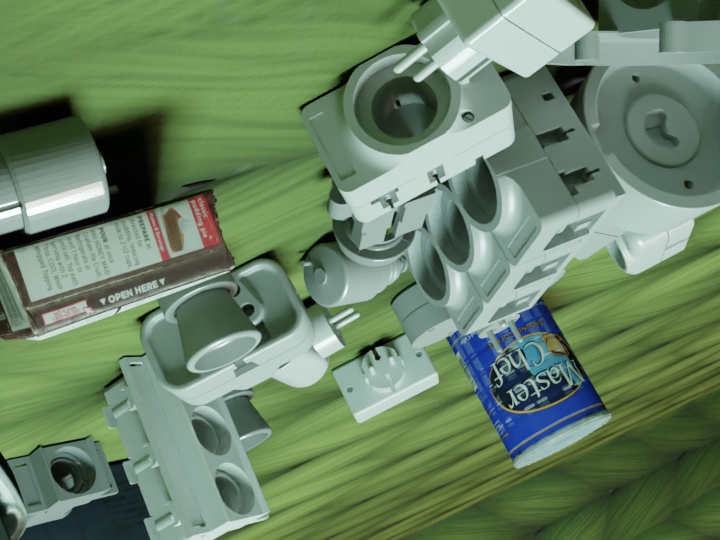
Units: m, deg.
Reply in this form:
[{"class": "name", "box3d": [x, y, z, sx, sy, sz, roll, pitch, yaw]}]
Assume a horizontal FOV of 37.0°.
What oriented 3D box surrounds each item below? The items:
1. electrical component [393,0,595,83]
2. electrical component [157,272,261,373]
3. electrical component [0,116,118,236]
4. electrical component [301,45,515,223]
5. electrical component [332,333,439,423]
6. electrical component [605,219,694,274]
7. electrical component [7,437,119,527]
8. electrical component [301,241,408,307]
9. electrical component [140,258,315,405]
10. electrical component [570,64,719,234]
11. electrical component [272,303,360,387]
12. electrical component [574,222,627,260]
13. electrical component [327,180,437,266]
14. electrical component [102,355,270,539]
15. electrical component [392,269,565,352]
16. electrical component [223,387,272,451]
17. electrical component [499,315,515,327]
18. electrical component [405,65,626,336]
[{"class": "electrical component", "box3d": [0.048, -0.106, 0.459, 0.077, 0.047, 0.066, -36, 160, 24]}, {"class": "electrical component", "box3d": [-0.086, 0.023, 0.602, 0.045, 0.055, 0.045, -25, 161, -9]}, {"class": "electrical component", "box3d": [-0.133, -0.032, 0.413, 0.078, 0.040, 0.040, -19, 160, -23]}, {"class": "electrical component", "box3d": [0.024, -0.070, 0.514, 0.089, 0.050, 0.055, -28, 162, 2]}, {"class": "electrical component", "box3d": [0.021, 0.089, 0.945, 0.083, 0.047, 0.075, -27, 161, -3]}, {"class": "electrical component", "box3d": [0.235, -0.036, 0.898, 0.059, 0.053, 0.095, -28, 162, 2]}, {"class": "electrical component", "box3d": [-0.225, 0.158, 0.790, 0.064, 0.042, 0.081, -38, 158, 33]}, {"class": "electrical component", "box3d": [0.000, 0.000, 0.686, 0.078, 0.040, 0.040, -9, 154, -45]}, {"class": "electrical component", "box3d": [-0.079, 0.040, 0.661, 0.095, 0.053, 0.059, -27, 162, -2]}, {"class": "electrical component", "box3d": [0.167, -0.073, 0.628, 0.108, 0.108, 0.060, -20, 166, -21]}, {"class": "electrical component", "box3d": [-0.037, 0.048, 0.757, 0.079, 0.043, 0.077, -30, 162, 5]}, {"class": "electrical component", "box3d": [0.142, -0.050, 0.718, 0.061, 0.061, 0.096, -37, 160, 25]}, {"class": "electrical component", "box3d": [0.010, -0.034, 0.603, 0.066, 0.048, 0.055, -21, 153, -20]}, {"class": "electrical component", "box3d": [-0.117, 0.118, 0.707, 0.063, 0.121, 0.079, -34, 161, 25]}, {"class": "electrical component", "box3d": [0.102, 0.030, 0.855, 0.138, 0.073, 0.052, -25, 161, -10]}, {"class": "electrical component", "box3d": [-0.098, 0.107, 0.811, 0.045, 0.055, 0.045, -25, 161, -9]}, {"class": "electrical component", "box3d": [0.087, 0.004, 0.760, 0.047, 0.076, 0.065, -19, 160, -24]}, {"class": "electrical component", "box3d": [0.077, -0.034, 0.624, 0.062, 0.089, 0.150, -21, 160, -20]}]
